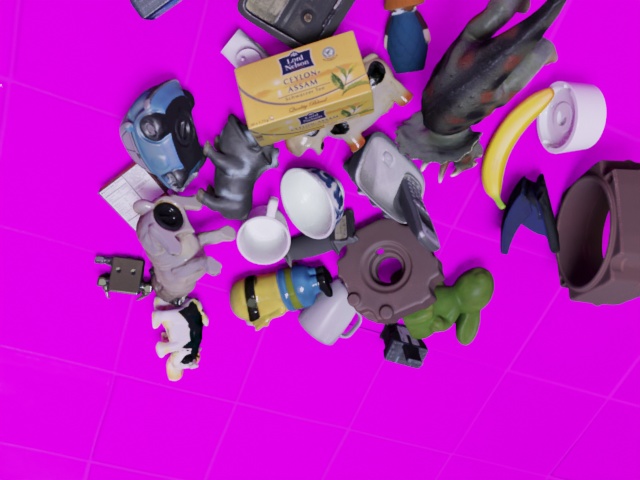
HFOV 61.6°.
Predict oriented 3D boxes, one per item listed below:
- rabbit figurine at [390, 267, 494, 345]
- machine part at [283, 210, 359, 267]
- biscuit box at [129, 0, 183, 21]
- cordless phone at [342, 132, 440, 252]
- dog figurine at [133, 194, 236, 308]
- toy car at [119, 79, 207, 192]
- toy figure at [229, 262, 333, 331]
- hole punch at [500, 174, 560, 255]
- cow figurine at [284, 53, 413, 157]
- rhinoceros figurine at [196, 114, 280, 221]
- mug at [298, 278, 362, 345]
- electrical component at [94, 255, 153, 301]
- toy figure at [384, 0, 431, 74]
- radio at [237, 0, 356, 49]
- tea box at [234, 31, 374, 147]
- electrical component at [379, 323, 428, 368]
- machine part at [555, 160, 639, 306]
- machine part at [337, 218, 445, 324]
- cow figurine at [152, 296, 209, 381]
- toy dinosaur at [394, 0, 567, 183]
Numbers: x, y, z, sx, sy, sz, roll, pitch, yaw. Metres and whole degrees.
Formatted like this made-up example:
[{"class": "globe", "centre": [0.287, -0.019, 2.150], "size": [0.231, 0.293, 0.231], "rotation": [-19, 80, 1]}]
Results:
[{"class": "rabbit figurine", "centre": [0.231, 0.116, 0.950], "size": [0.170, 0.121, 0.158], "rotation": [-22, 122, 10]}, {"class": "machine part", "centre": [-0.002, -0.003, 0.910], "size": [0.139, 0.084, 0.039], "rotation": [-21, 140, 16]}, {"class": "biscuit box", "centre": [-0.171, -0.375, 0.719], "size": [0.203, 0.059, 0.062], "rotation": [-30, 108, 10]}, {"class": "cordless phone", "centre": [0.113, -0.065, 0.811], "size": [0.089, 0.184, 0.146], "rotation": [-39, 125, 20]}, {"class": "dog figurine", "centre": [-0.253, 0.022, 0.866], "size": [0.172, 0.121, 0.190], "rotation": [45, 130, -14]}, {"class": "toy car", "centre": [-0.243, -0.156, 0.810], "size": [0.103, 0.109, 0.161], "rotation": [5, 130, 19]}, {"class": "toy figure", "centre": [-0.071, 0.088, 0.942], "size": [0.180, 0.082, 0.089], "rotation": [-20, 104, 11]}, {"class": "hole punch", "centre": [0.336, -0.042, 0.881], "size": [0.092, 0.142, 0.115], "rotation": [-8, 107, 28]}, {"class": "cow figurine", "centre": [0.025, -0.197, 0.805], "size": [0.195, 0.085, 0.127], "rotation": [-40, 111, 12]}, {"class": "rhinoceros figurine", "centre": [-0.120, -0.122, 0.826], "size": [0.112, 0.073, 0.190], "rotation": [20, 101, 2]}, {"class": "mug", "centre": [0.033, 0.130, 0.970], "size": [0.109, 0.081, 0.107], "rotation": [32, 104, -21]}, {"class": "electrical component", "centre": [-0.340, 0.067, 0.937], "size": [0.102, 0.045, 0.078], "rotation": [3, 87, -8]}, {"class": "toy figure", "centre": [0.120, -0.319, 0.768], "size": [0.064, 0.058, 0.154], "rotation": [-11, 111, -4]}, {"class": "radio", "centre": [0.001, -0.372, 0.724], "size": [0.131, 0.073, 0.229], "rotation": [32, 111, -16]}, {"class": "tea box", "centre": [-0.020, -0.202, 0.728], "size": [0.170, 0.068, 0.098], "rotation": [-18, 76, 5]}, {"class": "electrical component", "centre": [0.158, 0.203, 0.990], "size": [0.075, 0.119, 0.047], "rotation": [15, 114, -13]}, {"class": "machine part", "centre": [0.448, -0.009, 0.841], "size": [0.087, 0.201, 0.201], "rotation": [4, 71, -1]}, {"class": "machine part", "centre": [0.115, 0.049, 0.891], "size": [0.179, 0.179, 0.056], "rotation": [-29, 157, 10]}, {"class": "cow figurine", "centre": [-0.249, 0.180, 0.986], "size": [0.098, 0.068, 0.167], "rotation": [-7, 117, -7]}, {"class": "toy dinosaur", "centre": [0.192, -0.194, 0.704], "size": [0.131, 0.404, 0.192], "rotation": [40, 89, 9]}]
